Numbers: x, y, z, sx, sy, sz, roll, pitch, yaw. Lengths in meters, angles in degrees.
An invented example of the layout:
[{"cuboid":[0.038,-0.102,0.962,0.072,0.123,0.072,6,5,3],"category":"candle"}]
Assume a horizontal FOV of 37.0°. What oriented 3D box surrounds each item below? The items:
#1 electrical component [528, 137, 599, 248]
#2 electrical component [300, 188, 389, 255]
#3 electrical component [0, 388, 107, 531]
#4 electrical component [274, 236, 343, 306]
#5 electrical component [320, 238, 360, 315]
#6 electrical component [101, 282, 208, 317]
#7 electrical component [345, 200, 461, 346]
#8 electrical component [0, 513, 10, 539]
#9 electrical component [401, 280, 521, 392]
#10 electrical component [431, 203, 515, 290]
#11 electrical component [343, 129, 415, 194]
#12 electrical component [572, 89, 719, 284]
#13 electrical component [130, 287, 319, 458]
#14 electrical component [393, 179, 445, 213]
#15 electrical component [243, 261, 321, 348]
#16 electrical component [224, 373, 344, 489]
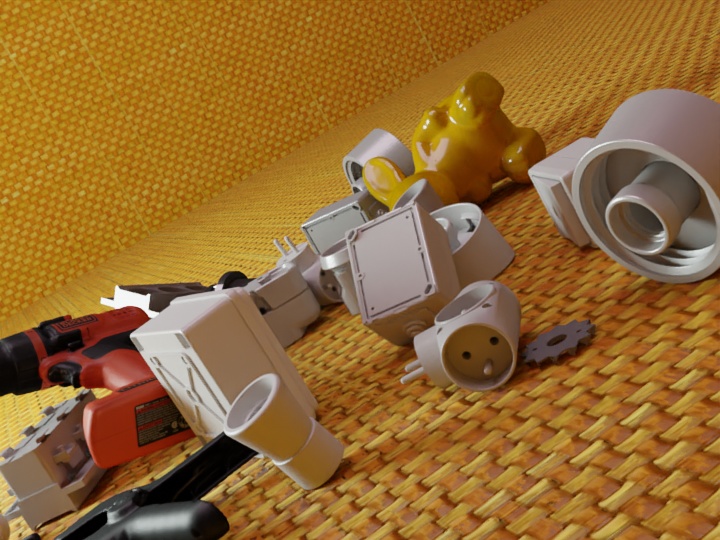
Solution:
[{"cuboid":[0.167,-0.058,0.802,0.061,0.061,0.096,-30,12,-3],"category":"electrical component"},{"cuboid":[-0.003,-0.047,1.162,0.096,0.061,0.061,-22,14,31],"category":"electrical component"},{"cuboid":[-0.244,0.150,0.886,0.079,0.063,0.121,-26,12,14],"category":"electrical component"},{"cuboid":[-0.054,0.000,1.036,0.077,0.079,0.043,-14,27,52],"category":"electrical component"},{"cuboid":[0.000,0.000,0.963,0.058,0.057,0.078,-30,12,-4],"category":"electrical component"},{"cuboid":[-0.188,0.048,1.076,0.079,0.063,0.121,12,8,31],"category":"electrical component"},{"cuboid":[0.036,0.011,0.782,0.062,0.061,0.096,-24,57,21],"category":"electrical component"},{"cuboid":[-0.288,0.207,0.809,0.040,0.040,0.046,-29,18,3],"category":"electrical component"},{"cuboid":[0.059,0.047,0.655,0.079,0.044,0.077,-30,10,18],"category":"electrical component"},{"cuboid":[0.071,-0.007,0.866,0.099,0.064,0.099,-29,25,15],"category":"electrical component"},{"cuboid":[0.026,-0.097,1.206,0.060,0.108,0.108,-39,14,-14],"category":"electrical component"},{"cuboid":[0.174,-0.042,0.617,0.060,0.108,0.108,-44,17,-31],"category":"electrical component"},{"cuboid":[-0.097,0.072,0.758,0.056,0.108,0.109,-38,15,-28],"category":"electrical component"},{"cuboid":[0.067,-0.045,0.975,0.044,0.065,0.044,-44,14,14],"category":"electrical component"},{"cuboid":[-0.088,0.042,0.985,0.095,0.059,0.054,-31,12,-9],"category":"electrical component"},{"cuboid":[-0.041,0.097,0.625,0.044,0.065,0.044,-38,23,19],"category":"electrical component"}]
